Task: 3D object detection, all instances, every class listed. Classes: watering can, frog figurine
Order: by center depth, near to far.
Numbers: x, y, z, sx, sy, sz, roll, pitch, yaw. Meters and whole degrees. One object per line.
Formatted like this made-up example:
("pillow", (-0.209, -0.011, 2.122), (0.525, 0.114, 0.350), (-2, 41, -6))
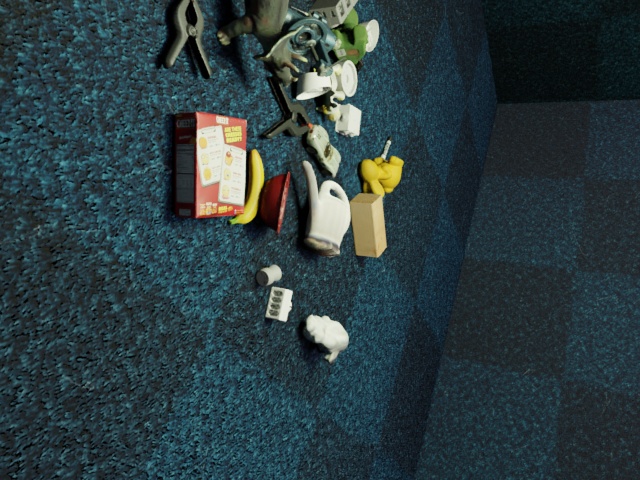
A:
("watering can", (0.005, -0.076, 1.508), (0.343, 0.104, 0.227), (36, 63, -58))
("frog figurine", (0.014, 0.279, 1.574), (0.140, 0.122, 0.156), (-100, 169, -63))
